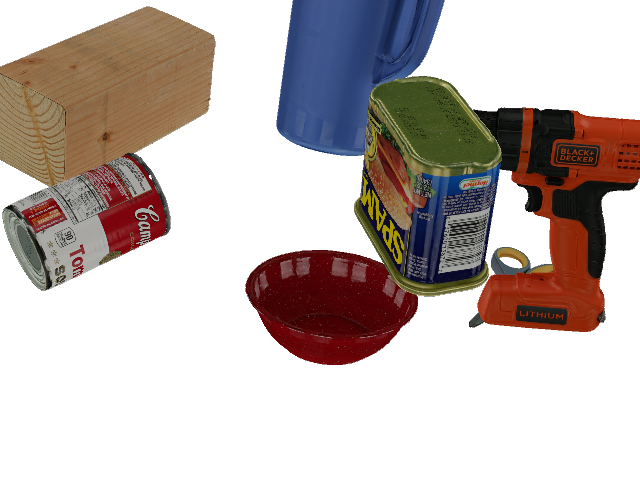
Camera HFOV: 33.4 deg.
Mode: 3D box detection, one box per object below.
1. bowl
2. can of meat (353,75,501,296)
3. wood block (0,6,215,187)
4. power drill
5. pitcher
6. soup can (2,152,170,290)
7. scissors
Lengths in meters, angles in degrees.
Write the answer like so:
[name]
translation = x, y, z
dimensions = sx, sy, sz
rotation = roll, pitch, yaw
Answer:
[bowl]
translation = 0.009, 0.069, 1.005
dimensions = 0.162, 0.055, 0.162
rotation = 4, 27, -2
[can of meat]
translation = 0.059, -0.033, 0.603
dimensions = 0.057, 0.084, 0.102
rotation = -8, 38, -15
[wood block]
translation = -0.199, -0.138, 1.001
dimensions = 0.090, 0.091, 0.205
rotation = 27, 39, 22
[power drill]
translation = 0.175, -0.019, 0.882
dimensions = 0.184, 0.188, 0.057
rotation = 5, 29, 8
[pitcher]
translation = 0.037, -0.207, 1.033
dimensions = 0.145, 0.243, 0.149
rotation = 12, 19, 0
[soup can]
translation = -0.170, -0.014, 0.779
dimensions = 0.102, 0.068, 0.069
rotation = -27, 13, -27
[scissors]
translation = 0.184, 0.044, 1.096
dimensions = 0.201, 0.016, 0.096
rotation = -11, 37, -43
